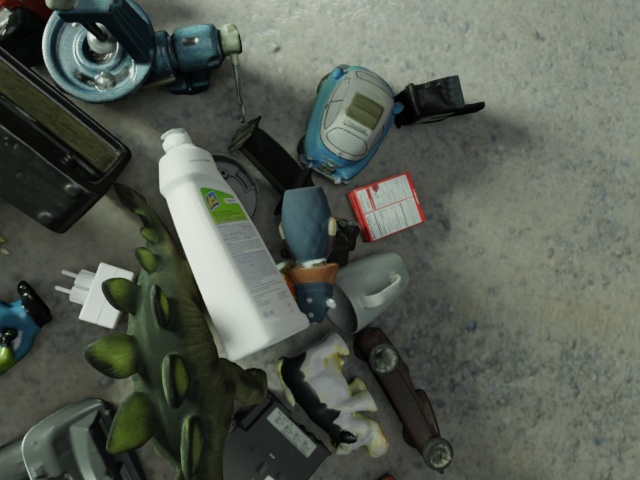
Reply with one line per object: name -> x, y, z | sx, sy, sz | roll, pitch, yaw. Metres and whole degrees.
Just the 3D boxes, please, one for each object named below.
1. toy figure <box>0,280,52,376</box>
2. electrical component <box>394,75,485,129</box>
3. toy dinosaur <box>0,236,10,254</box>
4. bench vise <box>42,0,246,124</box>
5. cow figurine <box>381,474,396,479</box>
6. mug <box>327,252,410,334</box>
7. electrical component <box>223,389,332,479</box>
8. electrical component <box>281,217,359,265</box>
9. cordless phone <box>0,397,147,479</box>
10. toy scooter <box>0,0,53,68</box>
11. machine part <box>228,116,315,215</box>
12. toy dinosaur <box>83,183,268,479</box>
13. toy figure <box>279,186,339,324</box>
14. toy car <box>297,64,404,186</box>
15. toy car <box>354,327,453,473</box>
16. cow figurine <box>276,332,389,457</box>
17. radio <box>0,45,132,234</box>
toy figure -> -0.367, 0.123, 0.560 | 0.180, 0.082, 0.089 | -36, 93, -18
electrical component -> 0.165, -0.190, 0.735 | 0.119, 0.075, 0.047 | -14, 92, -11
toy dinosaur -> -0.453, -0.126, 0.542 | 0.192, 0.131, 0.404 | -18, 83, -33
bench vise -> -0.196, -0.206, 0.561 | 0.224, 0.240, 0.128 | 2, 89, 0
cow figurine -> 0.089, 0.410, 0.663 | 0.127, 0.085, 0.194 | -23, 95, -22
mug -> 0.065, 0.056, 0.676 | 0.107, 0.109, 0.080 | -31, 96, -29
electrical component -> -0.073, 0.262, 0.642 | 0.134, 0.058, 0.115 | -44, 95, -14
electrical component -> 0.000, -0.002, 0.681 | 0.102, 0.078, 0.045 | 3, 109, -10
cordless phone -> -0.295, 0.271, 0.580 | 0.184, 0.089, 0.146 | -24, 94, -5
toy scooter -> -0.341, -0.286, 0.600 | 0.135, 0.075, 0.184 | 36, 86, 8
machine part -> -0.051, -0.082, 0.654 | 0.138, 0.039, 0.084 | 49, 48, -17
toy dinosaur -> -0.138, 0.152, 0.545 | 0.105, 0.198, 0.471 | -23, 82, 11
toy figure -> -0.009, 0.017, 0.613 | 0.058, 0.064, 0.154 | -11, 97, -43
toy car -> 0.041, -0.156, 0.684 | 0.109, 0.103, 0.161 | 29, 77, -11
toy car -> 0.108, 0.199, 0.681 | 0.053, 0.089, 0.202 | -32, 93, -12
cow figurine -> 0.017, 0.205, 0.666 | 0.098, 0.068, 0.167 | -26, 90, -10
radio -> -0.314, -0.117, 0.536 | 0.073, 0.131, 0.229 | -41, 116, 18
